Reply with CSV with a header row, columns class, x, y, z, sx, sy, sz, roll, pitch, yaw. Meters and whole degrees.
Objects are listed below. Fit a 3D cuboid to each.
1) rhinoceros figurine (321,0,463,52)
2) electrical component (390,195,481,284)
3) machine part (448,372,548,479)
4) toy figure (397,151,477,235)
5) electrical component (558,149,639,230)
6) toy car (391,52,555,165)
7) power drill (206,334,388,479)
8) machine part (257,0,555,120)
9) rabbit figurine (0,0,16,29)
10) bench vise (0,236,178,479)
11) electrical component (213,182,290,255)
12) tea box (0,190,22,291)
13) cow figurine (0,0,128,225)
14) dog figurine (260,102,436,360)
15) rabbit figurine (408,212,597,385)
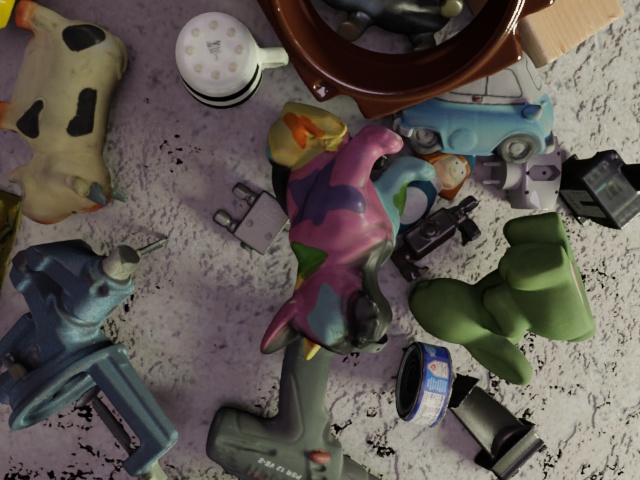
class,x,y,z,sx,sy,sz,roll,pitch,yaw
rhinoceros figurine,0.046,-0.243,0.508,0.190,0.112,0.073,13,139,-19
electrical component,0.124,0.001,0.568,0.102,0.078,0.045,-35,79,-3
machine part,0.195,0.213,0.615,0.084,0.039,0.138,-39,101,5
toy figure,0.108,-0.056,0.564,0.154,0.058,0.064,-36,138,-2
electrical component,0.297,-0.051,0.551,0.048,0.119,0.074,-41,102,0
toy car,0.151,-0.142,0.519,0.162,0.109,0.102,5,130,0
power drill,0.007,0.186,0.577,0.232,0.086,0.207,16,103,-5
machine part,0.056,-0.206,0.402,0.201,0.087,0.201,-16,126,26
rabbit figurine,-0.322,-0.284,0.433,0.173,0.162,0.122,11,140,-34
bench vise,-0.209,0.122,0.510,0.223,0.129,0.240,-41,82,8
electrical component,-0.061,-0.016,0.567,0.094,0.021,0.063,34,93,-10
tea box,-0.365,0.025,0.518,0.098,0.068,0.169,16,96,-8
cow figurine,-0.237,-0.108,0.510,0.127,0.085,0.194,18,94,-2
dog figurine,-0.001,-0.001,0.494,0.192,0.108,0.219,24,87,32
rabbit figurine,0.184,0.064,0.565,0.170,0.121,0.159,-17,118,28
